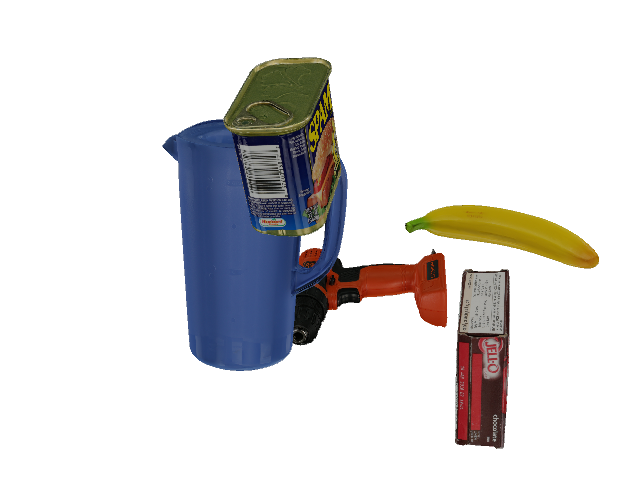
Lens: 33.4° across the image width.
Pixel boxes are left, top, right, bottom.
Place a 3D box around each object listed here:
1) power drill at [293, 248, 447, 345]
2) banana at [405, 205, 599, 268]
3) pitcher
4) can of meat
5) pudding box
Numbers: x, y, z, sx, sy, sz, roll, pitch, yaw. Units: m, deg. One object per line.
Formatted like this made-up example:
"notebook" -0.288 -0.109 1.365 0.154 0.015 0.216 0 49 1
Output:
"power drill" 0.052 0.063 1.233 0.188 0.057 0.184 1 28 6
"banana" 0.191 -0.005 1.103 0.198 0.037 0.069 10 36 19
"pitcher" -0.069 0.004 1.076 0.144 0.243 0.149 -9 21 -30
"can of meat" -0.021 -0.063 0.717 0.057 0.084 0.102 0 34 14
"pudding box" 0.118 0.082 0.774 0.039 0.090 0.113 2 23 8
